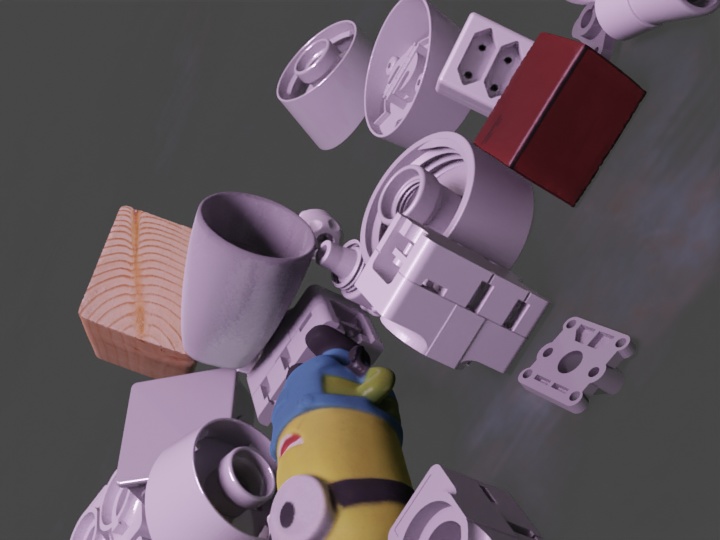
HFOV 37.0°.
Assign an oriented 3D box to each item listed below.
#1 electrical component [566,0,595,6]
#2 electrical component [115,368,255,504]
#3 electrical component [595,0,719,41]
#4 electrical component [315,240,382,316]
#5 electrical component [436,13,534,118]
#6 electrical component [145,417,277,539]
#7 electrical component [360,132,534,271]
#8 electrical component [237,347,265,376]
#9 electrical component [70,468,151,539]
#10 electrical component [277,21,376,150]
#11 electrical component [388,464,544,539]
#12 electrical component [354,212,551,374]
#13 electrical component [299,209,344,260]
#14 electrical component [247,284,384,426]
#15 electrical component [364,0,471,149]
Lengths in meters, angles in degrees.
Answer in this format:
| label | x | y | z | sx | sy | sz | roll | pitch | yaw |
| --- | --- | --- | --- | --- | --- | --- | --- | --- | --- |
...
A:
| label | x | y | z | sx | sy | sz | roll | pitch | yaw |
| --- | --- | --- | --- | --- | --- | --- | --- | --- | --- |
| electrical component | 0.138 | -0.195 | 0.654 | 0.055 | 0.055 | 0.047 | -40 | 40 | 38 |
| electrical component | -0.128 | 0.127 | 0.809 | 0.100 | 0.048 | 0.099 | -11 | 49 | 14 |
| electrical component | 0.162 | -0.151 | 0.592 | 0.065 | 0.044 | 0.044 | -14 | 56 | 61 |
| electrical component | 0.000 | 0.000 | 0.719 | 0.048 | 0.062 | 0.048 | -40 | 37 | 38 |
| electrical component | 0.086 | -0.119 | 0.676 | 0.047 | 0.066 | 0.077 | -64 | -1 | 1 |
| electrical component | -0.091 | 0.151 | 0.714 | 0.064 | 0.099 | 0.099 | -40 | 36 | 28 |
| electrical component | 0.046 | -0.033 | 0.659 | 0.108 | 0.060 | 0.108 | -34 | 41 | 35 |
| electrical component | -0.075 | 0.061 | 0.788 | 0.040 | 0.078 | 0.040 | -163 | 90 | -75 |
| electrical component | -0.174 | 0.236 | 0.824 | 0.105 | 0.060 | 0.186 | -51 | 30 | 24 |
| electrical component | -0.022 | -0.160 | 0.914 | 0.099 | 0.064 | 0.099 | -32 | 34 | 25 |
| electrical component | 0.055 | 0.140 | 0.514 | 0.050 | 0.056 | 0.089 | -58 | 28 | 11 |
| electrical component | 0.049 | 0.017 | 0.591 | 0.055 | 0.089 | 0.050 | -59 | 28 | 9 |
| electrical component | -0.035 | -0.032 | 0.836 | 0.035 | 0.035 | 0.061 | -59 | 25 | 10 |
| electrical component | -0.033 | 0.061 | 0.737 | 0.089 | 0.050 | 0.055 | -55 | 29 | 18 |
| electrical component | 0.040 | -0.135 | 0.760 | 0.099 | 0.064 | 0.099 | -41 | 35 | 38 |
